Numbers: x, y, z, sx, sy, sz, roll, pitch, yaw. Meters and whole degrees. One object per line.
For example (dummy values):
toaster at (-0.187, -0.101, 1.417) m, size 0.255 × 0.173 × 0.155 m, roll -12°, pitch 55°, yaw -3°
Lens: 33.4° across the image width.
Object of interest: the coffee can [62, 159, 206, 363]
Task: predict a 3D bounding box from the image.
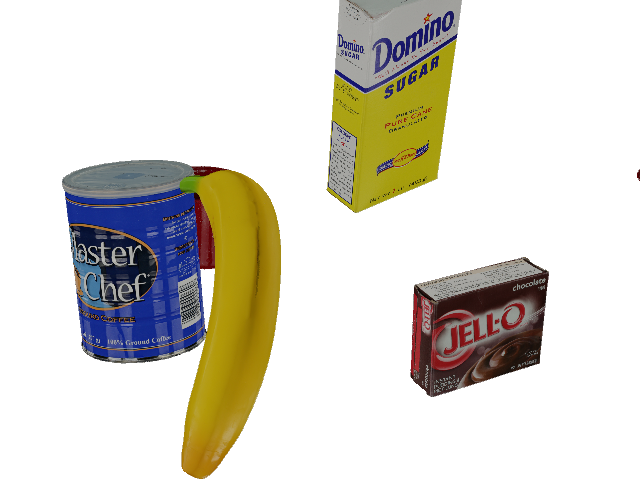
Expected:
coffee can at (-0.148, 0.014, 0.857) m, size 0.103 × 0.140 × 0.103 m, roll -3°, pitch 17°, yaw 1°

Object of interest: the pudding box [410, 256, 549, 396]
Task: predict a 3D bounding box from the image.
pudding box at (0.130, 0.069, 0.876) m, size 0.113 × 0.090 × 0.039 m, roll -14°, pitch 31°, yaw -25°

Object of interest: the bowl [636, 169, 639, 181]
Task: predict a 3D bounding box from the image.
bowl at (0.381, -0.033, 1.009) m, size 0.162 × 0.055 × 0.162 m, roll -1°, pitch 20°, yaw 0°

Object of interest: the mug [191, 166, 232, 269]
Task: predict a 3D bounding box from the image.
mug at (-0.120, -0.028, 1.115) m, size 0.093 × 0.081 × 0.117 m, roll 7°, pitch 26°, yaw 5°

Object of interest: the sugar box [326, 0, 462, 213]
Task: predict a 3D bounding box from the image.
sugar box at (0.057, -0.115, 0.833) m, size 0.093 × 0.176 × 0.048 m, roll -24°, pitch 48°, yaw -30°

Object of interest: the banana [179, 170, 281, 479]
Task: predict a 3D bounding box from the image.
banana at (-0.049, 0.031, 0.592) m, size 0.037 × 0.198 × 0.070 m, roll 20°, pitch -42°, yaw -29°
